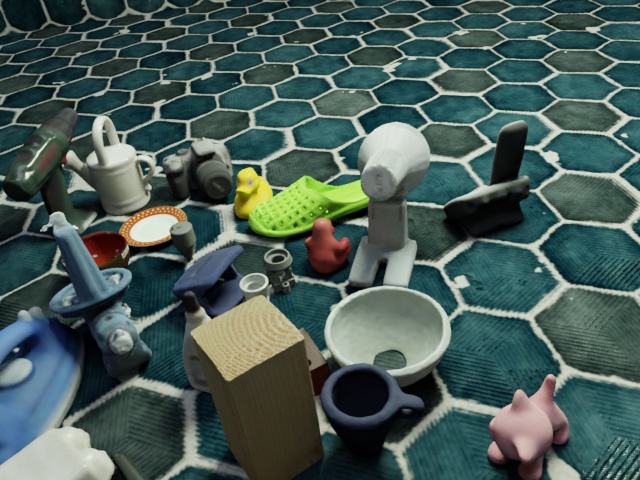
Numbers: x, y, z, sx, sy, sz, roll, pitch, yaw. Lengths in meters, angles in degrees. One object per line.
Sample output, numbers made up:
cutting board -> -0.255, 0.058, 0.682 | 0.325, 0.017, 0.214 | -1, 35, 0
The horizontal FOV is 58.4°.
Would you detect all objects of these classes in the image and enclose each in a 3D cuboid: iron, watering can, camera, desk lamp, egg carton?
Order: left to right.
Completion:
iron -> -0.404, 0.174, 0.762 | 0.118, 0.142, 0.258 | 0, 37, 9
egg carton -> -0.318, 0.289, 0.654 | 0.107, 0.069, 0.151 | 24, 46, 35
watering can -> -0.428, -0.155, 1.161 | 0.173, 0.194, 0.100 | -17, 38, -13
camera -> -0.246, -0.143, 1.193 | 0.143, 0.101, 0.136 | -19, 38, -15
desk lamp -> 0.111, -0.060, 0.927 | 0.117, 0.214, 0.203 | 4, 38, 15

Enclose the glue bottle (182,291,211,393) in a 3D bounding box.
glue bottle -> -0.150, 0.133, 0.746 | 0.078, 0.173, 0.037 | 7, 39, 19

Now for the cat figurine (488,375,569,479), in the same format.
cat figurine -> 0.231, 0.203, 0.635 | 0.067, 0.118, 0.128 | 24, 46, 35

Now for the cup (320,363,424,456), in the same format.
cup -> 0.063, 0.209, 0.674 | 0.117, 0.095, 0.092 | 3, 38, 13

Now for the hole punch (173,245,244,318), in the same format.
hole punch -> -0.178, 0.061, 0.917 | 0.100, 0.091, 0.109 | 10, 40, 22

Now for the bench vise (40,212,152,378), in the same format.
bench vise -> -0.311, 0.071, 0.817 | 0.206, 0.220, 0.122 | 20, 45, 32

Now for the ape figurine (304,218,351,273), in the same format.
ape figurine -> 0.009, 0.003, 0.961 | 0.077, 0.092, 0.076 | 12, 41, 24

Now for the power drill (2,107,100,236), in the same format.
power drill -> -0.511, -0.120, 1.116 | 0.075, 0.209, 0.229 | 1, 37, 11

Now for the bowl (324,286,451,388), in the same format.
bowl -> 0.092, 0.142, 0.776 | 0.167, 0.075, 0.167 | -5, 37, 4

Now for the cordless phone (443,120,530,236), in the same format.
cordless phone -> 0.292, -0.113, 0.991 | 0.148, 0.185, 0.094 | -21, 39, -17

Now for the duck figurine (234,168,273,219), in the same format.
duck figurine -> -0.137, -0.103, 1.133 | 0.077, 0.086, 0.105 | 6, 39, 18
